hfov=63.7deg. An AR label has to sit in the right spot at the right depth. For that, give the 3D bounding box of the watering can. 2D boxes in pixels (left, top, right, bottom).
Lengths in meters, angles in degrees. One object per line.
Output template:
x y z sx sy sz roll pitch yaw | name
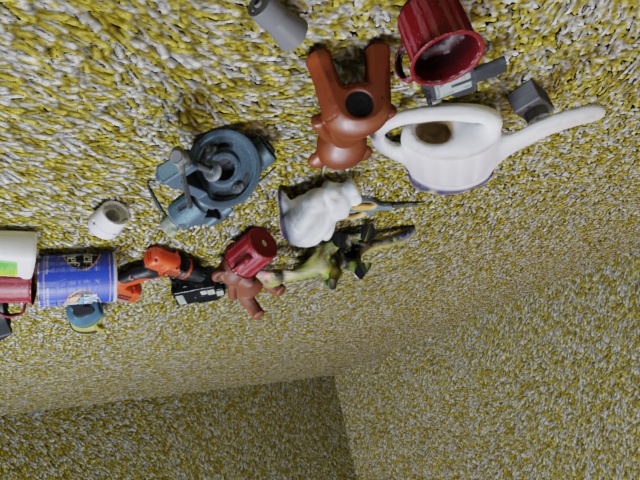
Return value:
0.260 -0.156 0.853 0.347 0.106 0.221 2 161 15 | watering can

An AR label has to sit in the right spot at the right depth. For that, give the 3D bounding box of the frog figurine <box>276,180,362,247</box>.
0.003 -0.050 0.990 0.159 0.126 0.134 -5 138 8 | frog figurine

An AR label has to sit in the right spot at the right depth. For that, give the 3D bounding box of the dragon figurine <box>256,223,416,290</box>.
0.028 0.040 1.270 0.413 0.122 0.241 -16 -177 -38 | dragon figurine
